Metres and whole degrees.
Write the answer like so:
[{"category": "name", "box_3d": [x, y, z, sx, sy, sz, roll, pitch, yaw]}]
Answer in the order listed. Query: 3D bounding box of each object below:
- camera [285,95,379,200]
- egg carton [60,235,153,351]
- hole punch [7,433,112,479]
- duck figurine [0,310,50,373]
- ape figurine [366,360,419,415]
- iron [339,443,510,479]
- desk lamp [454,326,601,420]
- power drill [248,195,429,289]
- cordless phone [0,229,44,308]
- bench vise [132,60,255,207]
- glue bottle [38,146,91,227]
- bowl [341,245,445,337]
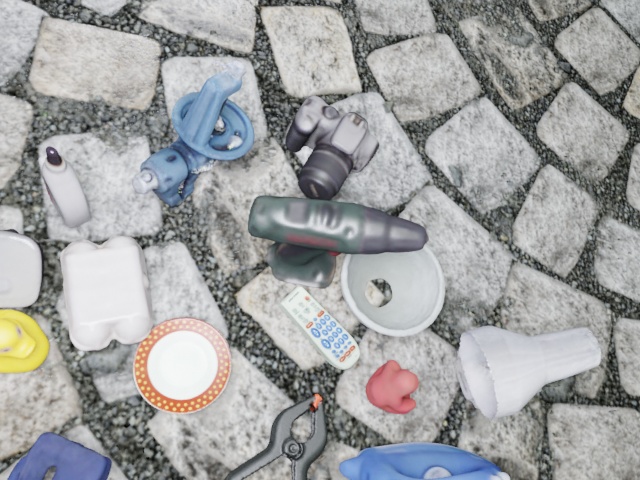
[{"category": "camera", "box_3d": [0.009, -0.142, 0.910, 0.143, 0.100, 0.137, 31, 65, -5]}, {"category": "egg carton", "box_3d": [-0.281, 0.068, 0.761, 0.107, 0.069, 0.150, -9, 74, -20]}, {"category": "hole punch", "box_3d": [-0.309, 0.288, 0.662, 0.101, 0.091, 0.109, 26, 66, -7]}, {"category": "duck figurine", "box_3d": [-0.389, 0.118, 0.699, 0.104, 0.086, 0.077, 29, 65, -6]}, {"category": "ape figurine", "box_3d": [0.111, 0.210, 0.822, 0.076, 0.092, 0.078, 2, 71, -17]}, {"category": "iron", "box_3d": [0.164, 0.330, 0.769, 0.259, 0.141, 0.118, -3, 72, -18]}, {"category": "desk lamp", "box_3d": [0.276, 0.178, 0.819, 0.204, 0.213, 0.118, -9, 74, -20]}, {"category": "power drill", "box_3d": [0.007, 0.003, 0.799, 0.230, 0.208, 0.075, 11, 68, -13]}, {"category": "cordless phone", "box_3d": [-0.412, 0.016, 0.674, 0.148, 0.185, 0.094, 4, 70, -16]}, {"category": "bench vise", "box_3d": [-0.160, -0.140, 0.790, 0.121, 0.219, 0.207, 27, 65, -6]}, {"category": "glue bottle", "box_3d": [-0.334, -0.078, 0.738, 0.037, 0.173, 0.078, -32, 83, -24]}, {"category": "bowl", "box_3d": [0.102, 0.072, 0.878, 0.168, 0.074, 0.167, 6, 70, -16]}]
